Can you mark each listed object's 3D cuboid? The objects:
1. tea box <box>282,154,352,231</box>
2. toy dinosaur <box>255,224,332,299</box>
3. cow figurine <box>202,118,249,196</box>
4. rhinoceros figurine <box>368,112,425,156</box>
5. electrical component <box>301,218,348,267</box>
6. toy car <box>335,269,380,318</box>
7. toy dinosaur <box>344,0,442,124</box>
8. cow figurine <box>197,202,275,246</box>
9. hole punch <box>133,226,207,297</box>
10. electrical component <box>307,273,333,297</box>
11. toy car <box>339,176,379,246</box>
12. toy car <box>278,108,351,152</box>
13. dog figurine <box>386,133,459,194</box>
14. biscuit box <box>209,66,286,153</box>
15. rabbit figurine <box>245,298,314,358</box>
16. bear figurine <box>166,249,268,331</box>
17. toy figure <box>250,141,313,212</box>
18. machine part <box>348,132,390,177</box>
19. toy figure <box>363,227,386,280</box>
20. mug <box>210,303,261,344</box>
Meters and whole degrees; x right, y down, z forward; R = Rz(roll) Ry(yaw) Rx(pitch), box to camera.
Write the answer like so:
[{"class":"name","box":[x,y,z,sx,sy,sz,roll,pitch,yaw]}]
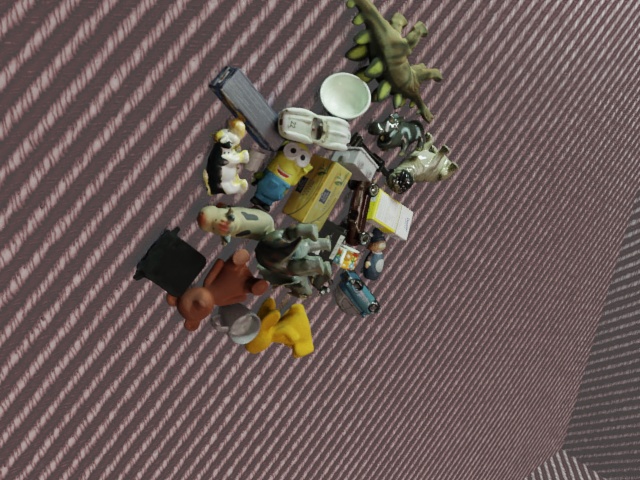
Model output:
[{"class":"tea box","box":[-0.009,-0.117,1.327,0.068,0.098,0.169,27,90,-44]},{"class":"toy dinosaur","box":[-0.080,0.035,1.220,0.404,0.192,0.131,54,28,-70]},{"class":"cow figurine","box":[-0.208,-0.178,1.157,0.098,0.068,0.167,-9,115,-30]},{"class":"rhinoceros figurine","box":[0.210,-0.286,1.443,0.190,0.073,0.112,-9,117,-37]},{"class":"electrical component","box":[-0.003,-0.004,1.413,0.134,0.058,0.115,27,90,-43]},{"class":"toy car","box":[0.097,0.165,1.551,0.103,0.109,0.161,-39,124,3]},{"class":"toy dinosaur","box":[0.167,-0.452,1.309,0.198,0.105,0.470,-46,127,-8]},{"class":"cow figurine","box":[-0.186,-0.036,1.199,0.195,0.127,0.085,6,103,-44]},{"class":"hole punch","box":[-0.321,0.049,1.169,0.115,0.092,0.142,40,85,-13]},{"class":"electrical component","box":[0.001,0.106,1.478,0.078,0.045,0.102,-33,128,-22]},{"class":"toy car","box":[0.100,-0.080,1.439,0.053,0.089,0.202,-7,116,-40]},{"class":"toy car","box":[-0.007,-0.247,1.212,0.201,0.056,0.073,4,93,-39]},{"class":"dog figurine","box":[0.287,-0.187,1.553,0.190,0.121,0.172,-42,130,3]},{"class":"biscuit box","box":[-0.148,-0.277,1.160,0.063,0.059,0.202,-51,133,-10]},{"class":"rabbit figurine","box":[-0.115,0.240,1.405,0.173,0.122,0.162,-14,118,-13]},{"class":"bear figurine","box":[-0.240,0.118,1.234,0.196,0.132,0.120,-33,99,-28]},{"class":"toy figure","box":[-0.095,-0.155,1.250,0.082,0.089,0.180,31,97,-41]},{"class":"machine part","box":[0.132,-0.223,1.415,0.039,0.084,0.138,-40,123,15]},{"class":"toy figure","box":[0.164,0.040,1.576,0.064,0.058,0.154,-45,147,-71]},{"class":"mug","box":[-0.214,0.195,1.300,0.109,0.107,0.080,-7,114,-33]}]
